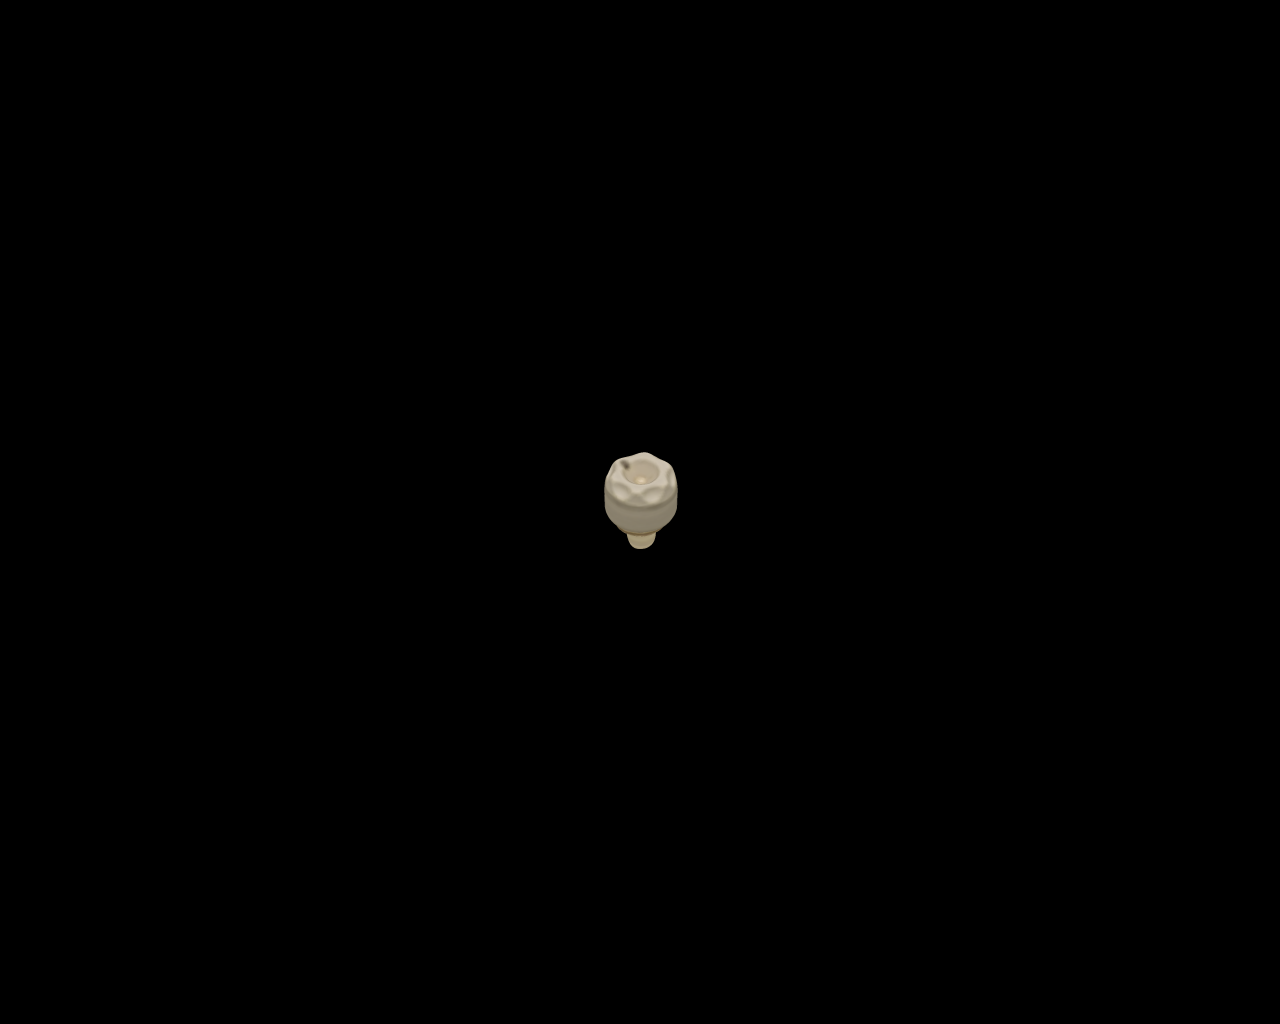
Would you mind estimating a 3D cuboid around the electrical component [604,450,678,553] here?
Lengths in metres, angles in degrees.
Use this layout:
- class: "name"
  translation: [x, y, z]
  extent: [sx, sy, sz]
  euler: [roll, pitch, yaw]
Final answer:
- class: "electrical component"
  translation: [0.001, -0.003, 0.650]
  extent: [0.043, 0.062, 0.043]
  euler: [0, 44, 0]
